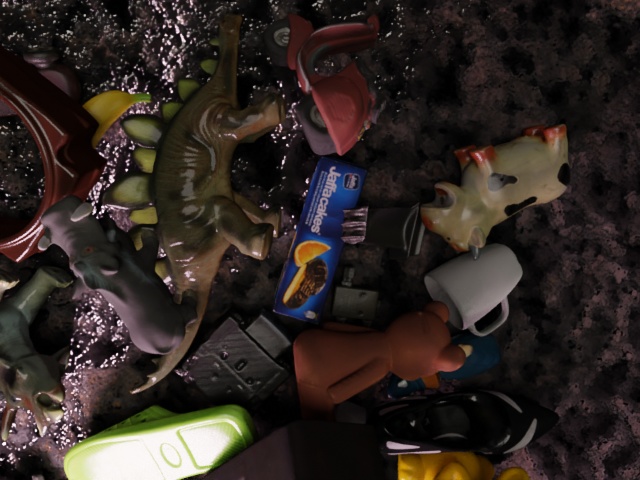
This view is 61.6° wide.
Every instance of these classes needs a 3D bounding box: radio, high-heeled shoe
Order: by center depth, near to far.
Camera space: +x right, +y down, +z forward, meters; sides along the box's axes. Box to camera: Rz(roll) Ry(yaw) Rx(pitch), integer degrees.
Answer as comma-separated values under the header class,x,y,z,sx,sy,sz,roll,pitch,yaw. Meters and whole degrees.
class,x,y,z,sx,sy,sz,roll,pitch,yaw
radio,-0.037,0.282,0.621,0.131,0.073,0.229,16,137,-33
high-heeled shoe,0.181,0.221,0.662,0.249,0.145,0.086,-10,64,4

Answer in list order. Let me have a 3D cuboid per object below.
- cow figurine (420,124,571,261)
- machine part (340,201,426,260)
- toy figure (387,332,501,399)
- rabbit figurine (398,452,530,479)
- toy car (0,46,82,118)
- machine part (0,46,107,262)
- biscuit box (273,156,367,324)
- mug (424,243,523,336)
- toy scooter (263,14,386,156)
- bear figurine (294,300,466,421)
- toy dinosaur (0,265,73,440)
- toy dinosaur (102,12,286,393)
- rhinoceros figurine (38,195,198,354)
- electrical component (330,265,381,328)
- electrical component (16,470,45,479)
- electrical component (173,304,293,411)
class,x,y,z,sx,sy,sz,roll,pitch,yaw
cow figurine,0.213,-0.057,0.656,0.195,0.085,0.127,-20,100,-9
machine part,0.084,-0.014,0.655,0.139,0.039,0.084,7,107,-42
toy figure,0.157,0.165,0.704,0.154,0.058,0.064,-19,117,-2
rabbit figurine,0.186,0.344,0.677,0.162,0.173,0.121,-4,95,2
toy car,-0.383,-0.171,0.629,0.202,0.053,0.089,-7,120,0
machine part,-0.358,-0.090,0.580,0.201,0.087,0.201,39,107,-12
biscuit box,-0.001,-0.002,0.670,0.063,0.059,0.202,17,98,-5
mug,0.205,0.061,0.680,0.107,0.081,0.109,-34,94,-6
toy scooter,0.023,-0.195,0.627,0.135,0.075,0.184,-23,80,0
bear figurine,0.068,0.149,0.651,0.196,0.120,0.131,-8,127,-4
toy dinosaur,-0.453,0.085,0.640,0.405,0.131,0.192,27,96,0
toy dinosaur,-0.146,-0.037,0.641,0.199,0.105,0.471,6,92,6
rhinoceros figurine,-0.211,0.039,0.562,0.073,0.112,0.190,-31,102,18
electrical component,0.048,0.081,0.704,0.063,0.021,0.094,7,98,-4
electrical component,-0.395,0.367,0.720,0.078,0.045,0.102,-22,104,-28
electrical component,-0.101,0.152,0.691,0.115,0.058,0.134,44,95,-10
